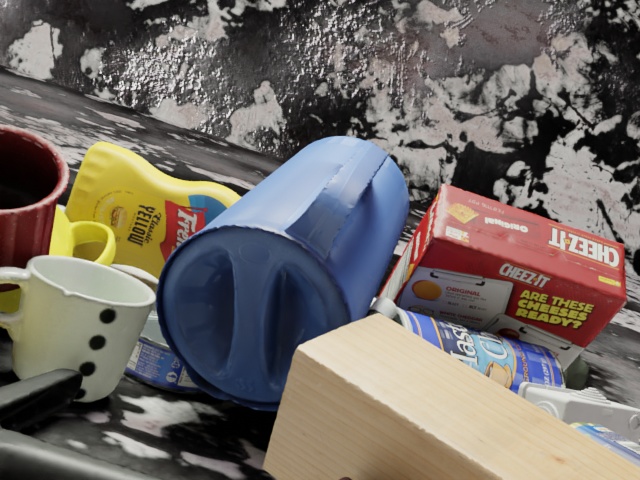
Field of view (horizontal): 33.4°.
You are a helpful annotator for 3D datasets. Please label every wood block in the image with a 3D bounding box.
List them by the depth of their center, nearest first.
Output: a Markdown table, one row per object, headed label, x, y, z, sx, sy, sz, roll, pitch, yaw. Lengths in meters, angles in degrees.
| label | x | y | z | sx | sy | sz | roll | pitch | yaw |
| --- | --- | --- | --- | --- | --- | --- | --- | --- | --- |
| wood block | 0.079 | 0.135 | 0.602 | 0.206 | 0.091 | 0.090 | 29 | 27 | 30 |

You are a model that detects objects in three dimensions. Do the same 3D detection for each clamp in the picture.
| label | x | y | z | sx | sy | sz | roll | pitch | yaw |
| --- | --- | --- | --- | --- | --- | --- | --- | --- | --- |
| clamp | -0.184 | 0.100 | 0.557 | 0.209 | 0.036 | 0.165 | 13 | 10 | -33 |

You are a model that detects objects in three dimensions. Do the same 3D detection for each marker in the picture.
| label | x | y | z | sx | sy | sz | roll | pitch | yaw |
| --- | --- | --- | --- | --- | --- | --- | --- | --- | --- |
| marker | 0.018 | 0.085 | 0.758 | 0.020 | 0.020 | 0.121 | 22 | 48 | 23 |

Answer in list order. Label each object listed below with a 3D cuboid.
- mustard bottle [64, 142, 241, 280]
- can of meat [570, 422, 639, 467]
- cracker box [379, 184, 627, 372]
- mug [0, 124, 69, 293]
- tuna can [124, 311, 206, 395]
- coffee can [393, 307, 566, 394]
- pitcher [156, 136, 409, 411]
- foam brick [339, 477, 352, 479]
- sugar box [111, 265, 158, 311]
| label | x | y | z | sx | sy | sz | roll | pitch | yaw |
| --- | --- | --- | --- | --- | --- | --- | --- | --- | --- |
| mustard bottle | -0.111 | -0.005 | 0.878 | 0.191 | 0.096 | 0.058 | 20 | 9 | -6 |
| can of meat | 0.180 | 0.173 | 0.656 | 0.057 | 0.102 | 0.084 | 11 | 9 | -40 |
| cracker box | 0.138 | 0.063 | 0.916 | 0.164 | 0.214 | 0.072 | 18 | 49 | -6 |
| mug | -0.221 | -0.011 | 0.709 | 0.093 | 0.082 | 0.117 | 12 | 40 | -9 |
| tuna can | -0.113 | 0.084 | 0.807 | 0.086 | 0.034 | 0.086 | 18 | 9 | -3 |
| coffee can | 0.104 | 0.117 | 0.834 | 0.140 | 0.103 | 0.103 | 16 | 9 | -19 |
| pitcher | -0.005 | 0.001 | 0.774 | 0.149 | 0.145 | 0.242 | -7 | 20 | 21 |
| foam brick | 0.012 | 0.161 | 0.540 | 0.053 | 0.051 | 0.078 | 22 | 9 | 20 |
| sugar box | -0.200 | 0.028 | 0.938 | 0.093 | 0.048 | 0.176 | 13 | 14 | -31 |
